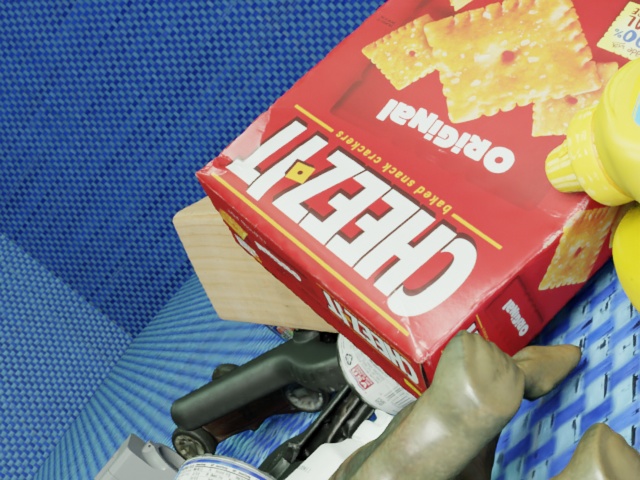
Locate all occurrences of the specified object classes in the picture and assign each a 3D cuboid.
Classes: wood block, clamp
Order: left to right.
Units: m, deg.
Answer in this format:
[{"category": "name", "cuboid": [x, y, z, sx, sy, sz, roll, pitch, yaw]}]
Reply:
[{"category": "clamp", "cuboid": [-0.012, 0.144, 0.641, 0.172, 0.039, 0.120, -51, 1, 28]}, {"category": "wood block", "cuboid": [-0.005, 0.000, 0.725, 0.090, 0.090, 0.206, -32, 16, -28]}, {"category": "clamp", "cuboid": [0.004, 0.064, 0.746, 0.210, 0.036, 0.164, -17, 26, 43]}]

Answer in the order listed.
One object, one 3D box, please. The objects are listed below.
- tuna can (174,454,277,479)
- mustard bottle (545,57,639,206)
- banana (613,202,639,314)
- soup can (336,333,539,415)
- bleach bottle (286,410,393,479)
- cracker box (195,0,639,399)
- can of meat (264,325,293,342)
[{"category": "tuna can", "cuboid": [-0.048, 0.160, 0.593, 0.086, 0.086, 0.033, -42, 12, 48]}, {"category": "mustard bottle", "cuboid": [0.157, -0.050, 0.366, 0.192, 0.058, 0.096, -20, 26, 49]}, {"category": "banana", "cuboid": [0.145, 0.006, 0.392, 0.070, 0.037, 0.197, -48, 7, 15]}, {"category": "soup can", "cuboid": [0.062, 0.046, 0.571, 0.102, 0.068, 0.068, -43, 10, 46]}, {"category": "bleach bottle", "cuboid": [-0.035, 0.184, 0.492, 0.250, 0.068, 0.103, -50, 7, -17]}, {"category": "cracker box", "cuboid": [0.072, -0.047, 0.510, 0.213, 0.164, 0.072, -43, -37, -11]}, {"category": "can of meat", "cuboid": [-0.030, 0.044, 1.065, 0.102, 0.084, 0.057, -51, 7, -4]}]
